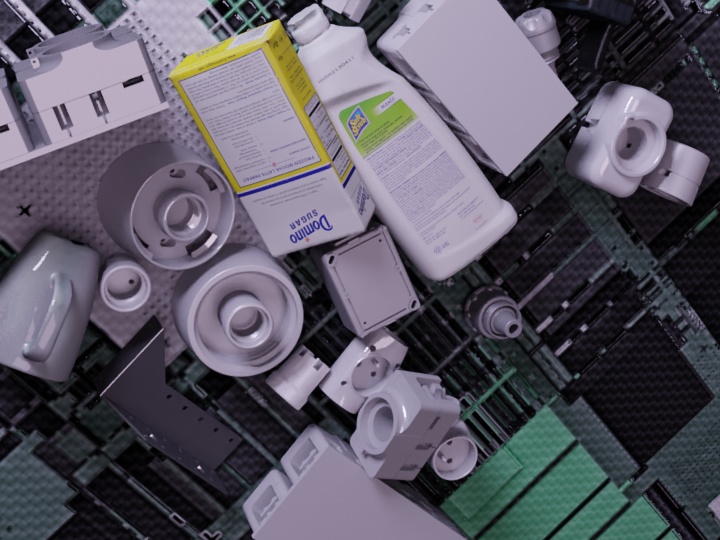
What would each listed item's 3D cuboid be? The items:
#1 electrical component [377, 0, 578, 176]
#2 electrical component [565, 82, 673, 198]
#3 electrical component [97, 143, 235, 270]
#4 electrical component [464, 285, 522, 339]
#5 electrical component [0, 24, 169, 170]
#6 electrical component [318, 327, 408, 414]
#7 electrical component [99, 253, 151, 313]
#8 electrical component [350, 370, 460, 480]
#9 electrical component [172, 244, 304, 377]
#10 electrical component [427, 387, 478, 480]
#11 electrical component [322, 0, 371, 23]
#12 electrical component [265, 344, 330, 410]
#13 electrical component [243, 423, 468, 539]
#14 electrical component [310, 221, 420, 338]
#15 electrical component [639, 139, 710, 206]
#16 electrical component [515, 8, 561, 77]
[{"bbox_3d":[0.097,-0.166,0.908,0.089,0.062,0.150,-46,116,-1],"label":"electrical component"},{"bbox_3d":[0.237,-0.118,0.975,0.054,0.059,0.095,22,99,-24],"label":"electrical component"},{"bbox_3d":[-0.154,-0.050,0.869,0.099,0.064,0.099,-13,115,-30],"label":"electrical component"},{"bbox_3d":[0.127,0.044,0.987,0.048,0.062,0.048,-6,109,-18],"label":"electrical component"},{"bbox_3d":[-0.244,-0.121,0.777,0.186,0.105,0.060,-23,113,-12],"label":"electrical component"},{"bbox_3d":[0.016,0.095,0.974,0.079,0.044,0.077,37,93,-29],"label":"electrical component"},{"bbox_3d":[-0.192,0.009,0.870,0.040,0.046,0.040,-6,109,-18],"label":"electrical component"},{"bbox_3d":[0.036,0.137,0.950,0.056,0.050,0.089,12,120,-38],"label":"electrical component"},{"bbox_3d":[-0.099,0.038,0.905,0.108,0.060,0.108,-6,109,-18],"label":"electrical component"},{"bbox_3d":[0.073,0.141,0.991,0.043,0.077,0.079,-8,109,-17],"label":"electrical component"},{"bbox_3d":[-0.005,-0.228,0.865,0.040,0.040,0.046,22,104,-24],"label":"electrical component"},{"bbox_3d":[-0.054,0.094,0.952,0.046,0.040,0.040,-48,116,-6],"label":"electrical component"},{"bbox_3d":[-0.005,0.236,1.003,0.186,0.060,0.105,39,92,-26],"label":"electrical component"},{"bbox_3d":[0.000,0.000,0.932,0.062,0.061,0.096,-27,106,-11],"label":"electrical component"},{"bbox_3d":[0.295,-0.092,1.008,0.055,0.055,0.047,22,95,-24],"label":"electrical component"},{"bbox_3d":[0.159,-0.194,0.936,0.035,0.035,0.061,-28,117,-9],"label":"electrical component"}]
